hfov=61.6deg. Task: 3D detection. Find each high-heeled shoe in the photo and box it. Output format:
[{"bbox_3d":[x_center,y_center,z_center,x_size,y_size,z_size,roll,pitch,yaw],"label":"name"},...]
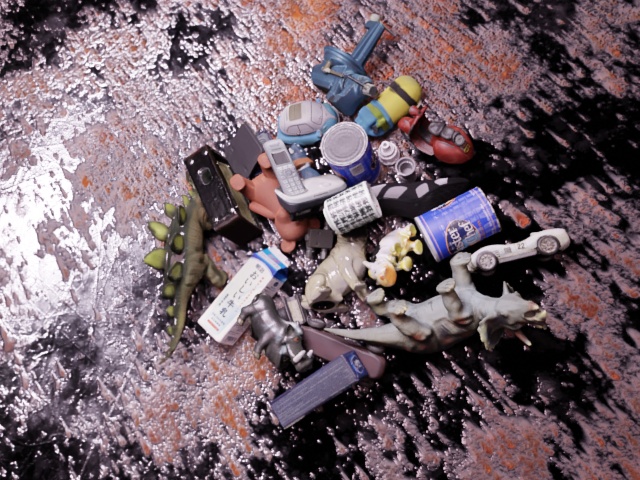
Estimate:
[{"bbox_3d":[0.186,-0.106,1.172,0.249,0.086,0.145,-22,45,-8],"label":"high-heeled shoe"}]

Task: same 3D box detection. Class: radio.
[{"bbox_3d":[-0.228,-0.107,1.265,0.073,0.131,0.230,-33,66,9],"label":"radio"}]

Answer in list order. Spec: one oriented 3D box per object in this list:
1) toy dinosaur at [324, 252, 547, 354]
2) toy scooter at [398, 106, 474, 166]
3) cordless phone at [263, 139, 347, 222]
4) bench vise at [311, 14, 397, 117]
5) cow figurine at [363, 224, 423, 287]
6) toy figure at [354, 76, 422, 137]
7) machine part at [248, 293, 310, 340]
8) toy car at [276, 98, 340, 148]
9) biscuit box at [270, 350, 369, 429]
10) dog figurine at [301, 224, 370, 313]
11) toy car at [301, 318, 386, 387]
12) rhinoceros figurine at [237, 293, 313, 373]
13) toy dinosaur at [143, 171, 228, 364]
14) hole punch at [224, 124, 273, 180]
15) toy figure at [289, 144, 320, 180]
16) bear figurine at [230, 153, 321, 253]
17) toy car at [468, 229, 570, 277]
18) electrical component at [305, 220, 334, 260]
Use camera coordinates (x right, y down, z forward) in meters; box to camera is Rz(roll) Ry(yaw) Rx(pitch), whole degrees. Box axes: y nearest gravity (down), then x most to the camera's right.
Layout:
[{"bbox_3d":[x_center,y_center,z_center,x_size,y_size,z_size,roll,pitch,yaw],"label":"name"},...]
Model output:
[{"bbox_3d":[0.225,0.158,1.038,0.405,0.131,0.192,-24,111,27],"label":"toy dinosaur"},{"bbox_3d":[0.244,-0.231,1.150,0.184,0.135,0.075,31,83,23],"label":"toy scooter"},{"bbox_3d":[-0.038,-0.145,1.169,0.147,0.088,0.184,-18,74,-20],"label":"cordless phone"},{"bbox_3d":[0.083,-0.415,1.248,0.240,0.128,0.224,-57,32,2],"label":"bench vise"},{"bbox_3d":[0.136,0.037,1.091,0.098,0.167,0.068,-15,111,41],"label":"cow figurine"},{"bbox_3d":[0.153,-0.297,1.225,0.180,0.089,0.082,-34,71,3],"label":"toy figure"},{"bbox_3d":[-0.092,0.175,1.184,0.139,0.039,0.084,-26,75,7],"label":"machine part"},{"bbox_3d":[-0.037,-0.284,1.276,0.162,0.102,0.109,-4,71,15],"label":"toy car"},{"bbox_3d":[-0.002,0.297,1.073,0.203,0.059,0.063,-37,75,20],"label":"biscuit box"},{"bbox_3d":[0.032,0.048,1.159,0.172,0.121,0.191,-11,57,5],"label":"dog figurine"},{"bbox_3d":[0.042,0.229,1.113,0.202,0.053,0.089,18,100,23],"label":"toy car"},{"bbox_3d":[-0.088,0.197,1.113,0.112,0.073,0.190,-40,67,4],"label":"rhinoceros figurine"},{"bbox_3d":[-0.305,0.046,1.204,0.105,0.198,0.471,-15,66,21],"label":"toy dinosaur"},{"bbox_3d":[-0.160,-0.207,1.310,0.115,0.092,0.142,-48,65,31],"label":"hole punch"},{"bbox_3d":[-0.035,-0.157,1.255,0.058,0.064,0.154,-35,67,15],"label":"toy figure"},{"bbox_3d":[-0.097,-0.079,1.218,0.120,0.131,0.196,-36,60,3],"label":"bear figurine"},{"bbox_3d":[0.384,0.026,1.056,0.202,0.073,0.056,-16,72,12],"label":"toy car"},{"bbox_3d":[-0.002,-0.004,1.194,0.063,0.021,0.094,6,97,-23],"label":"electrical component"}]
